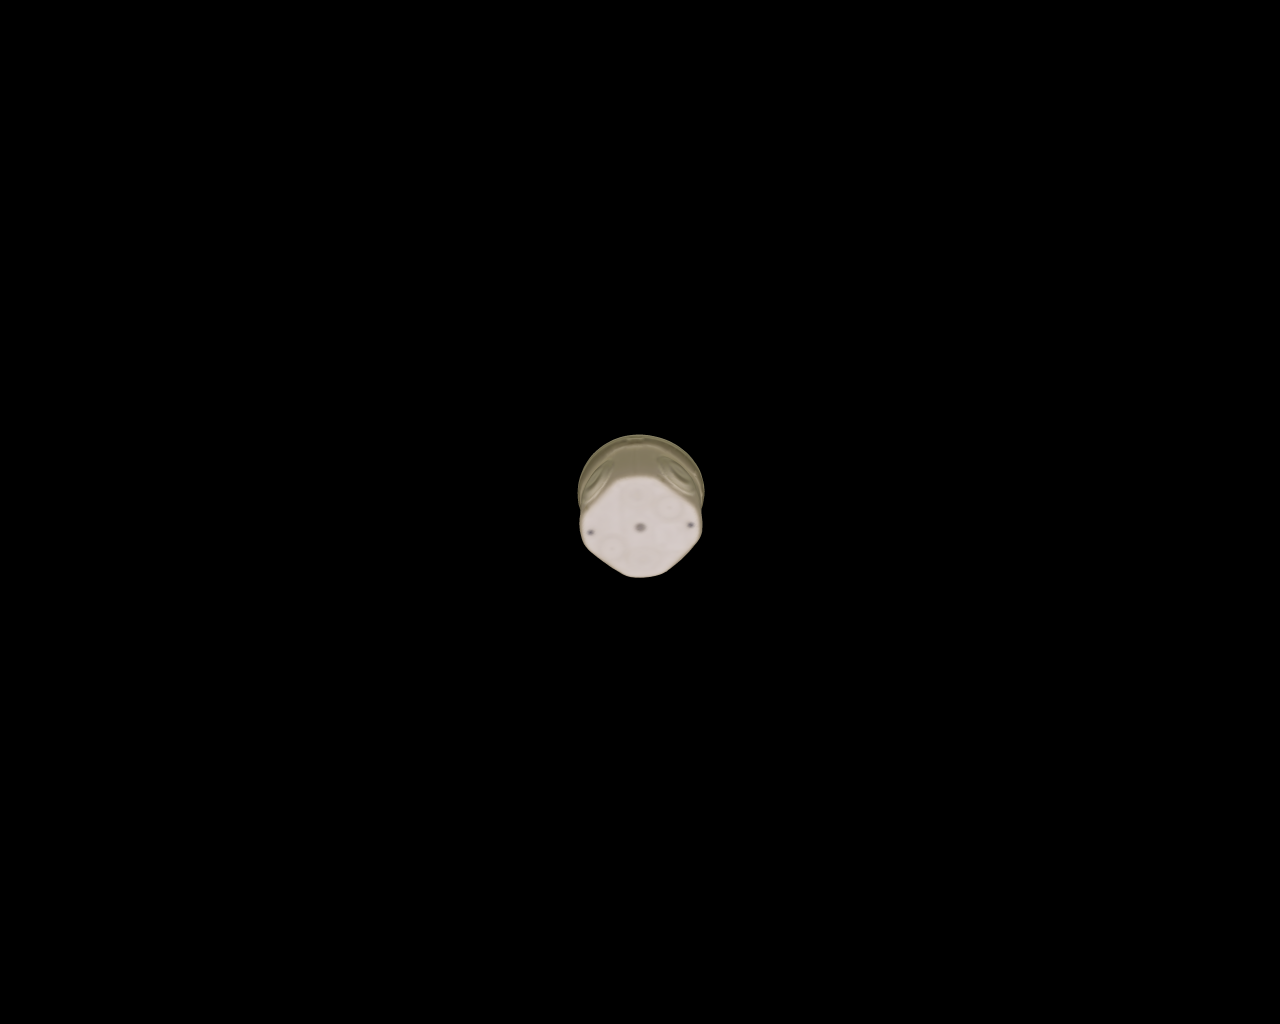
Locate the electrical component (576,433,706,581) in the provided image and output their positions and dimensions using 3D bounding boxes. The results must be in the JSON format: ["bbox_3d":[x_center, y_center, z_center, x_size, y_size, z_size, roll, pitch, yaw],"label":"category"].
[{"bbox_3d":[0.001,-0.003,0.650,0.080,0.080,0.051,0,30,0],"label":"electrical component"}]
